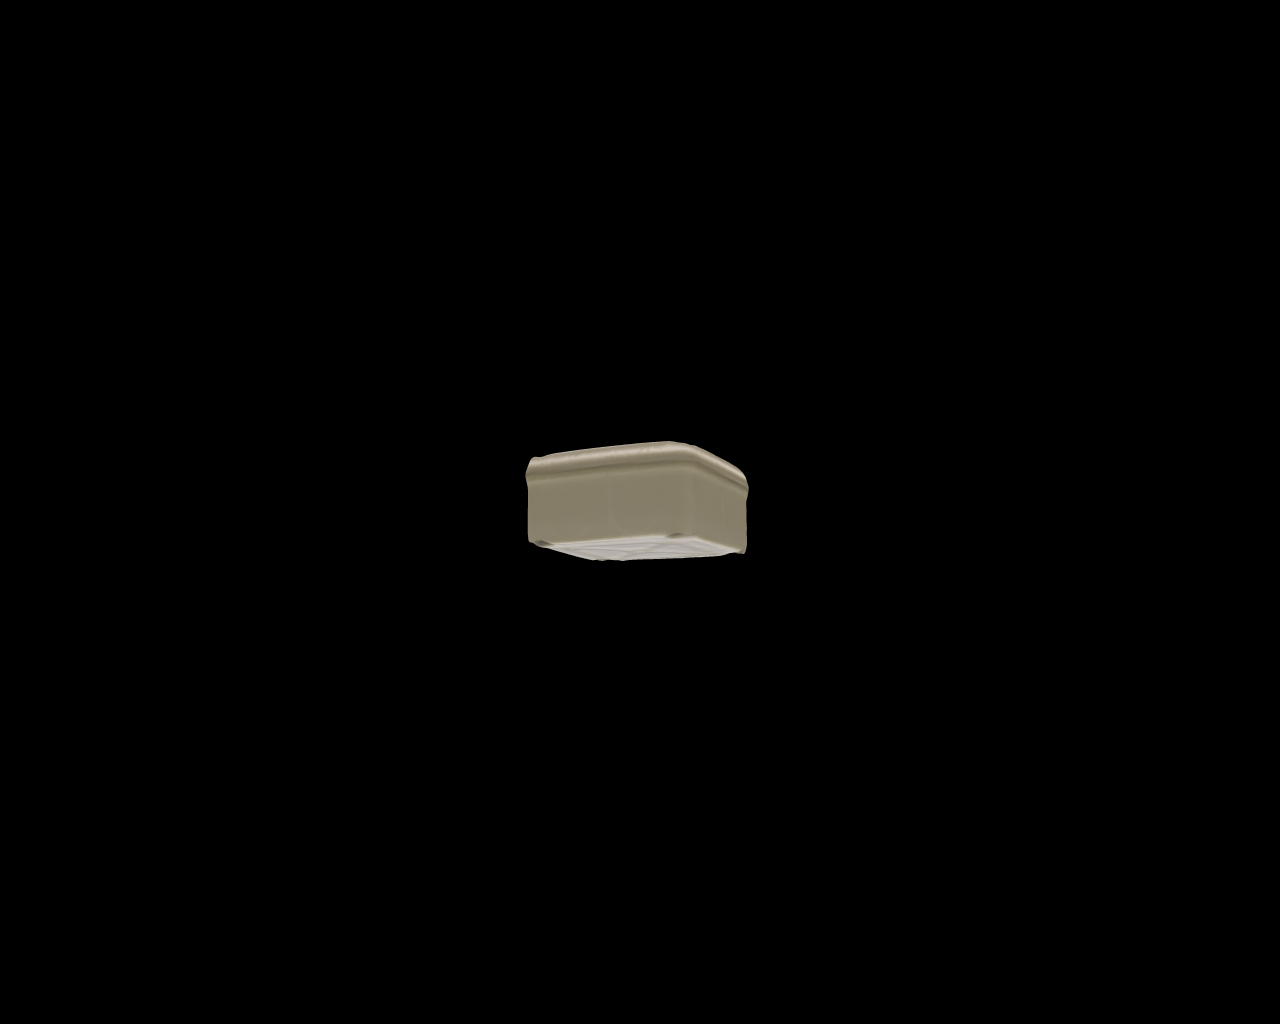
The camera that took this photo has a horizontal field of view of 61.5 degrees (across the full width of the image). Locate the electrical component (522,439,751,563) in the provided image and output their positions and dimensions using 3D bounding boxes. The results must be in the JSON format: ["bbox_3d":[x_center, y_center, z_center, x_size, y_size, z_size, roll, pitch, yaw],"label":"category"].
[{"bbox_3d":[0.001,-0.003,0.650,0.109,0.056,0.108,-4,-10,23],"label":"electrical component"}]
